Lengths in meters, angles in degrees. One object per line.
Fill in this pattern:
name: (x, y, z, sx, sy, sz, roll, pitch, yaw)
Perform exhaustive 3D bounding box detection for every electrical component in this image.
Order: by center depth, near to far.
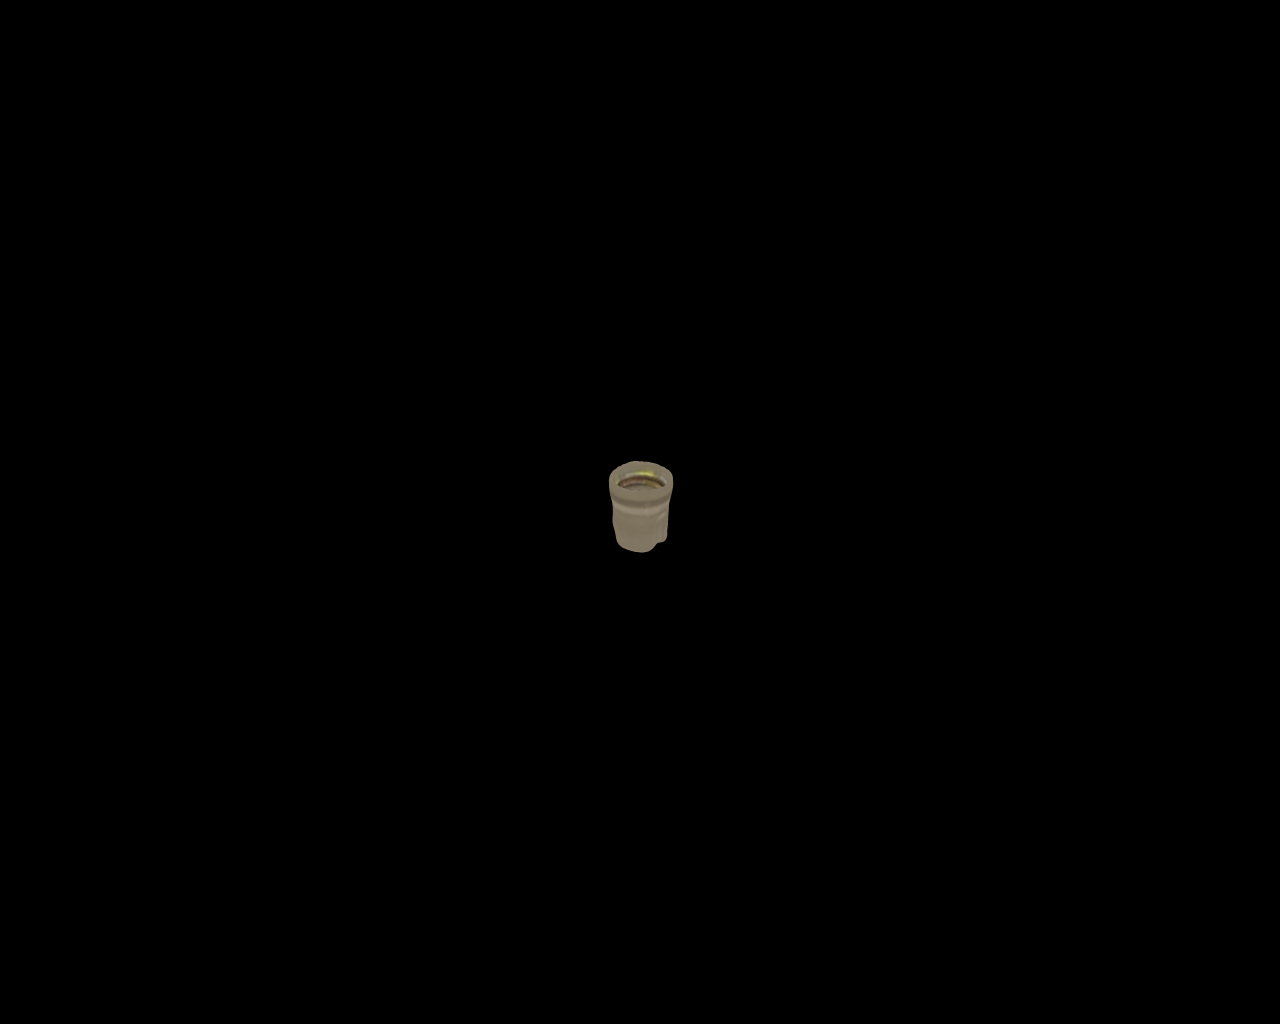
electrical component: (0.001, -0.003, 0.650, 0.040, 0.046, 0.040, 0, 29, 0)
